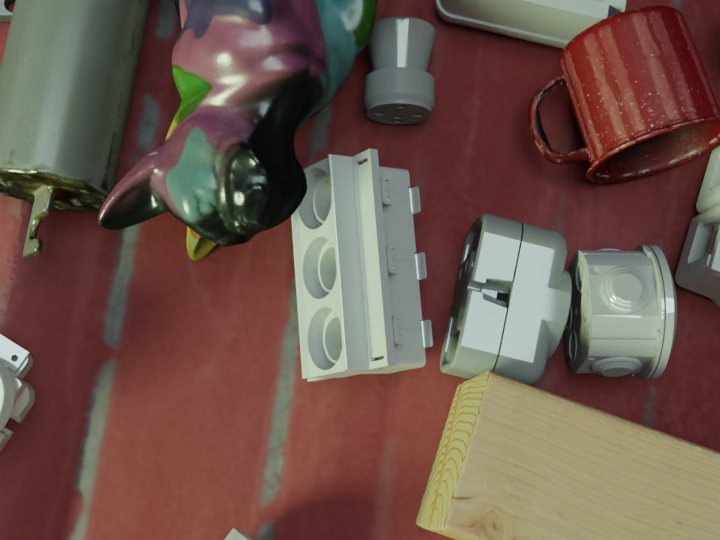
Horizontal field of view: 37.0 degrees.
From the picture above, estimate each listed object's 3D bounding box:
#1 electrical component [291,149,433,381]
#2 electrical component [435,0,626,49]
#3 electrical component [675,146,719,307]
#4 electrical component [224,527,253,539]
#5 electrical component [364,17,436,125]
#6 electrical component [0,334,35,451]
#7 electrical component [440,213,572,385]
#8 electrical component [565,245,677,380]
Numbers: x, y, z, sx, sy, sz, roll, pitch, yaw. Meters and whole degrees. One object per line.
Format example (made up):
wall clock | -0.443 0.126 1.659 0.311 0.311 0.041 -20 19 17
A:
electrical component | 0.000 0.000 0.628 0.063 0.079 0.121 3 77 -36
electrical component | 0.110 -0.191 0.685 0.113 0.057 0.078 12 78 -5
electrical component | 0.267 -0.048 0.674 0.089 0.061 0.150 21 77 -3
electrical component | -0.062 0.198 0.596 0.079 0.044 0.077 37 77 1
electrical component | 0.025 -0.123 0.668 0.045 0.045 0.055 2 79 -6
electrical component | -0.217 0.071 0.595 0.058 0.057 0.078 33 77 0
electrical component | 0.089 0.021 0.644 0.059 0.053 0.095 14 78 -4
electrical component | 0.153 0.025 0.638 0.051 0.080 0.080 1 79 -2
